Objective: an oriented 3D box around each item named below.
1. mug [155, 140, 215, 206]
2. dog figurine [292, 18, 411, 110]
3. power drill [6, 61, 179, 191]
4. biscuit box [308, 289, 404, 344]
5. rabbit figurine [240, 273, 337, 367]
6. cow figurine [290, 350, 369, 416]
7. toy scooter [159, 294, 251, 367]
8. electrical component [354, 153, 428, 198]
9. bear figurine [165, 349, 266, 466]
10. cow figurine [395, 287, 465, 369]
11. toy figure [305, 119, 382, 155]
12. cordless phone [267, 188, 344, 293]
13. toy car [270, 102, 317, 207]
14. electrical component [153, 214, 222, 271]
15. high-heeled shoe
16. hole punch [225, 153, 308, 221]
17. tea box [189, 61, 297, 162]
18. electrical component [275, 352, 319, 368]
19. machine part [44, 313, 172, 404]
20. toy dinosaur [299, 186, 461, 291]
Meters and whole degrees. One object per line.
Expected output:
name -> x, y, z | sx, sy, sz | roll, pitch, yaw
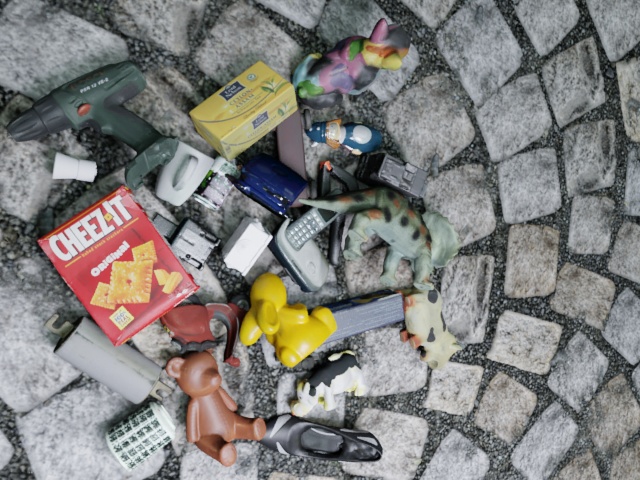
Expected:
mug -> -0.241, -0.112, 0.941 | 0.080, 0.110, 0.107 | 26, 97, -31
dog figurine -> 0.062, -0.325, 0.989 | 0.191, 0.219, 0.108 | -27, 101, -20
power drill -> -0.351, -0.176, 0.873 | 0.207, 0.086, 0.232 | 41, 68, 13
biscuit box -> 0.074, 0.156, 1.122 | 0.203, 0.059, 0.062 | -12, 101, -22
rabbit figurine -> -0.079, 0.147, 1.004 | 0.162, 0.122, 0.173 | -26, 85, -51
cow figurine -> 0.010, 0.293, 1.101 | 0.167, 0.068, 0.098 | -17, 96, -25
toy scooter -> -0.199, 0.166, 0.978 | 0.184, 0.075, 0.135 | 3, 65, -28
electrical component -> 0.153, -0.127, 1.101 | 0.134, 0.115, 0.058 | 22, 88, -22
bear figurine -> -0.194, 0.290, 0.986 | 0.120, 0.132, 0.195 | -24, 110, -50
cow figurine -> 0.245, 0.193, 1.189 | 0.127, 0.085, 0.194 | -14, 99, -15
toy figure -> 0.048, -0.212, 1.082 | 0.154, 0.057, 0.064 | 5, 54, -22
cordless phone -> -0.002, -0.003, 1.053 | 0.184, 0.089, 0.146 | -39, 108, -12
toy car -> -0.055, -0.165, 1.041 | 0.089, 0.053, 0.202 | -6, 96, -2
electrical component -> -0.248, -0.004, 0.975 | 0.119, 0.048, 0.075 | 39, 79, -23
high-heeled shoe -> -0.002, 0.407, 1.064 | 0.249, 0.145, 0.086 | 6, 92, -25
hole punch -> -0.087, -0.100, 0.967 | 0.142, 0.116, 0.092 | 36, 91, -2
tea box -> -0.135, -0.233, 0.969 | 0.169, 0.068, 0.098 | -43, 67, -15
electrical component -> -0.040, 0.239, 1.077 | 0.094, 0.063, 0.021 | 3, 93, -25
machine part -> -0.364, 0.208, 0.927 | 0.243, 0.079, 0.079 | 41, 79, -22
toy dinosaur -> 0.140, -0.029, 1.059 | 0.404, 0.131, 0.192 | 41, 55, -31
